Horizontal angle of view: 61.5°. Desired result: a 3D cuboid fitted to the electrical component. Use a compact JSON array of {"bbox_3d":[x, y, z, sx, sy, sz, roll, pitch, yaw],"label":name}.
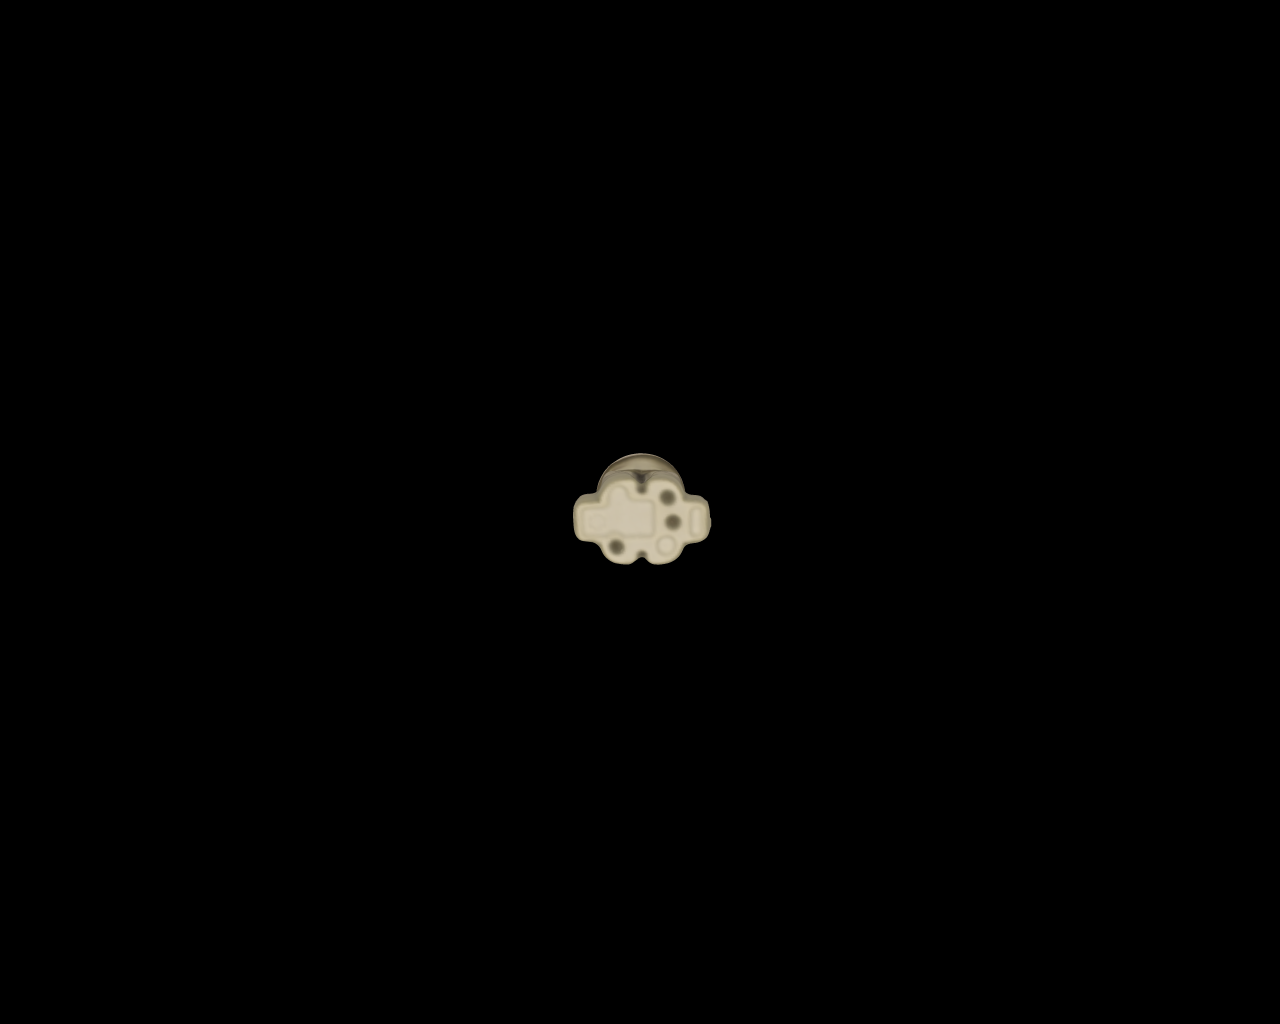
[{"bbox_3d":[0.001,-0.003,0.650,0.078,0.058,0.057,0,17,0],"label":"electrical component"}]
